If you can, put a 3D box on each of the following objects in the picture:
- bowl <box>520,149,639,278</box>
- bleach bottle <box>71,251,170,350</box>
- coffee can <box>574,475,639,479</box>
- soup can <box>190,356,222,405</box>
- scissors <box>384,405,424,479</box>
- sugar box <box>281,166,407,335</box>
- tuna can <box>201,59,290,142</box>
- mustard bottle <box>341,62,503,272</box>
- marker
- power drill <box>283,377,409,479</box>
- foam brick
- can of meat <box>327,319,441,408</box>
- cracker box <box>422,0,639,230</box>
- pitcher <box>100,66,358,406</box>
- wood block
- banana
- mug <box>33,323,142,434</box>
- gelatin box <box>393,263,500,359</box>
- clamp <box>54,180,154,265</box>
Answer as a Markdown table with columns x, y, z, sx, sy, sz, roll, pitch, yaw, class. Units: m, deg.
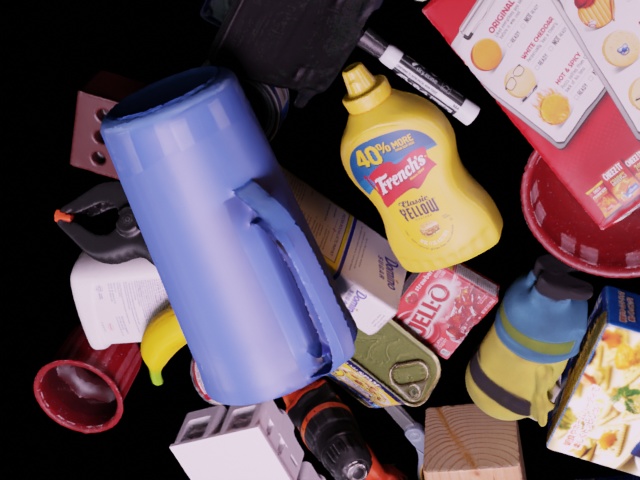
| x | y | z | sx | sy | sz | roll | pitch | yaw | class |
| --- | --- | --- | --- | --- | --- | --- | --- | --- | --- |
| 0.246 | -0.050 | 0.867 | 0.162 | 0.055 | 0.162 | 6 | 123 | 9 | bowl |
| -0.103 | 0.050 | 1.014 | 0.251 | 0.068 | 0.102 | -2 | 124 | 12 | bleach bottle |
| 0.288 | 0.283 | 1.045 | 0.140 | 0.102 | 0.103 | -9 | 120 | 19 | coffee can |
| -0.068 | 0.120 | 1.027 | 0.102 | 0.068 | 0.068 | -17 | 119 | 45 | soup can |
| 0.117 | 0.196 | 1.082 | 0.096 | 0.016 | 0.201 | -15 | 119 | 20 | scissors |
| -0.006 | 0.001 | 0.939 | 0.176 | 0.093 | 0.048 | 37 | 123 | -11 | sugar box |
| -0.071 | -0.117 | 0.912 | 0.086 | 0.033 | 0.086 | 6 | 124 | 9 | tuna can |
| 0.072 | -0.065 | 0.898 | 0.096 | 0.058 | 0.191 | -19 | 116 | 29 | mustard bottle |
| 0.078 | -0.136 | 0.874 | 0.121 | 0.020 | 0.020 | 34 | 123 | -10 | marker |
| 0.040 | 0.218 | 1.030 | 0.057 | 0.184 | 0.187 | -35 | 118 | -2 | power drill |
| -0.184 | -0.101 | 0.939 | 0.053 | 0.051 | 0.078 | 17 | 125 | 3 | foam brick |
| 0.049 | 0.114 | 1.002 | 0.102 | 0.057 | 0.084 | 39 | 155 | -12 | can of meat |
| 0.205 | -0.142 | 0.762 | 0.164 | 0.072 | 0.214 | -43 | 78 | 30 | cracker box |
| -0.065 | -0.003 | 0.813 | 0.149 | 0.145 | 0.243 | -16 | 113 | 16 | pitcher |
| 0.163 | 0.269 | 1.055 | 0.090 | 0.090 | 0.206 | -7 | 122 | 12 | wood block |
| -0.095 | 0.073 | 0.971 | 0.198 | 0.037 | 0.069 | -25 | 136 | 24 | banana |
| -0.232 | 0.145 | 1.092 | 0.093 | 0.081 | 0.117 | 10 | 124 | 7 | mug |
| 0.111 | 0.059 | 0.986 | 0.073 | 0.030 | 0.089 | 31 | 124 | -7 | gelatin box |
| -0.163 | -0.006 | 0.974 | 0.172 | 0.120 | 0.039 | -6 | 159 | 21 | clamp |
